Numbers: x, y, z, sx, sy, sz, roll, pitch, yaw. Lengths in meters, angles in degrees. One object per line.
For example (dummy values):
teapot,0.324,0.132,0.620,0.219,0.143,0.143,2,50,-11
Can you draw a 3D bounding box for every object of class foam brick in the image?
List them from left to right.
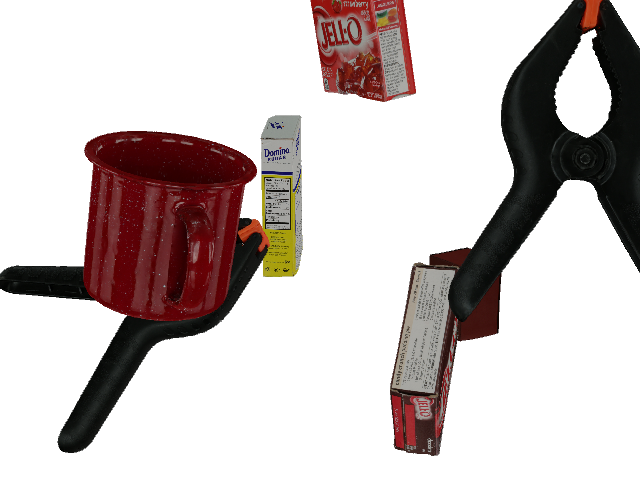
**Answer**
foam brick,0.140,0.052,1.043,0.051,0.078,0.053,-11,19,-33

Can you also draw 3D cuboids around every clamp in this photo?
clamp,-0.139,0.038,0.803,0.210,0.165,0.036,-35,-28,-6
clamp,0.118,-0.034,0.527,0.120,0.171,0.039,-6,-1,-1

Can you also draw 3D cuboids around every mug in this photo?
mug,-0.081,-0.003,0.578,0.093,0.081,0.117,-1,23,-27

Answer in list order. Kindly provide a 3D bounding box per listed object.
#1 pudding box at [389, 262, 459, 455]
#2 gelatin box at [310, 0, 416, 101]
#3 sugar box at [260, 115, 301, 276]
pudding box,0.078,0.087,0.782,0.039,0.113,0.090,5,-36,10
gelatin box,0.028,-0.139,0.748,0.030,0.073,0.089,-18,20,-24
sugar box,-0.046,-0.053,1.278,0.048,0.176,0.093,0,23,5
